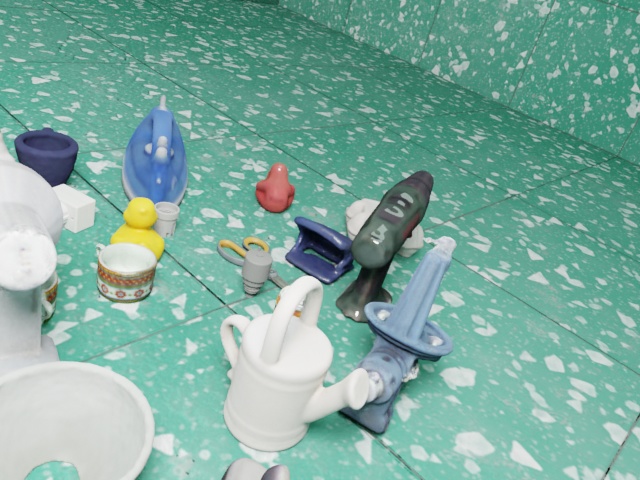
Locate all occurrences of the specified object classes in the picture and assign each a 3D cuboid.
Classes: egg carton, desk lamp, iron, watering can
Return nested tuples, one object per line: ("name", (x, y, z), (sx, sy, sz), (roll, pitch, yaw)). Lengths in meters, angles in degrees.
("egg carton", (0.121, -0.023, 1.086), (0.150, 0.069, 0.107), (12, 29, -10))
("desk lamp", (-0.310, 0.048, 0.576), (0.118, 0.213, 0.202), (-6, 36, -35))
("iron", (-0.284, -0.153, 1.015), (0.119, 0.141, 0.257), (5, 31, -20))
("watering can", (-0.030, 0.126, 0.614), (0.173, 0.194, 0.101), (17, 29, 0))

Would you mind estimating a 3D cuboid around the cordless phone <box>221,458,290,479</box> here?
("cordless phone", (-0.042, 0.221, 0.451), (0.094, 0.185, 0.147), (10, 29, -12))

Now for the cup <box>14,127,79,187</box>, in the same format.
("cup", (-0.443, -0.124, 0.927), (0.092, 0.095, 0.117), (1, 33, -27))

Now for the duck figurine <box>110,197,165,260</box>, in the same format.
("duck figurine", (-0.267, -0.019, 0.850), (0.078, 0.086, 0.104), (2, 32, -25))

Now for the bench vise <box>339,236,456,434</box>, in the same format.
("bench vise", (0.111, 0.113, 0.686), (0.121, 0.220, 0.207), (18, 29, 1))

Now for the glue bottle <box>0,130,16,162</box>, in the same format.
("glue bottle", (-0.452, -0.098, 0.795), (0.078, 0.173, 0.037), (25, 30, 14))

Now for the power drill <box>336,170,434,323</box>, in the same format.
("power drill", (0.098, 0.013, 0.867), (0.075, 0.208, 0.230), (25, 30, 14))

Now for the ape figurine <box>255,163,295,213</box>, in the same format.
("ape figurine", (-0.082, -0.105, 1.093), (0.078, 0.092, 0.076), (13, 29, -8))

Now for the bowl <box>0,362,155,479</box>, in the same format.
("bowl", (-0.236, 0.192, 0.511), (0.167, 0.075, 0.167), (13, 29, -7))

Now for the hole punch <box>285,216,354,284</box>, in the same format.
("hole punch", (0.009, 0.003, 0.956), (0.108, 0.091, 0.101), (30, 31, 21))
